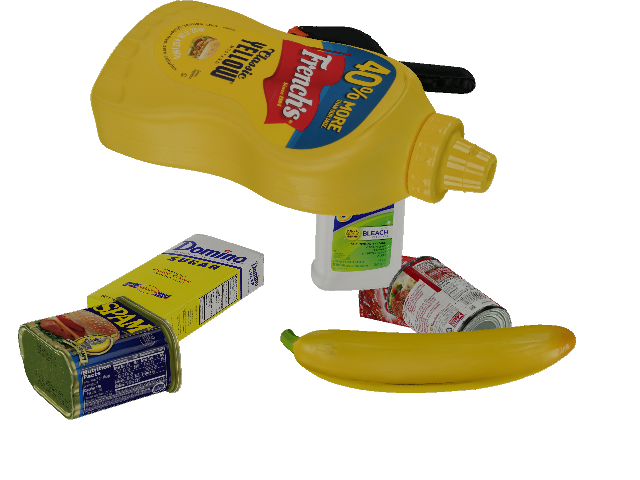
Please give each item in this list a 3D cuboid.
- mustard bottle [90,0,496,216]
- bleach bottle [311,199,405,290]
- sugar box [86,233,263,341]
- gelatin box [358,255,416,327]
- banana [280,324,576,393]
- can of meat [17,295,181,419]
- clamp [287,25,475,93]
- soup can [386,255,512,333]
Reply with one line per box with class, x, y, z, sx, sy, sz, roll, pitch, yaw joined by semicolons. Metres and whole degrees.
mustard bottle;-0.008;-0.059;0.515;0.192;0.058;0.096;19;49;20
bleach bottle;0.039;-0.072;1.133;0.102;0.251;0.068;-3;24;-4
sugar box;-0.144;0.050;1.092;0.093;0.048;0.175;17;33;27
gelatin box;0.084;0.059;1.331;0.073;0.089;0.030;11;31;29
banana;0.067;0.071;0.689;0.198;0.037;0.069;1;27;6
can of meat;-0.164;0.085;0.784;0.083;0.057;0.102;-14;21;-34
clamp;0.047;-0.144;0.937;0.120;0.172;0.039;-36;-25;-21
soup can;0.117;0.066;0.975;0.068;0.068;0.102;0;25;-36
